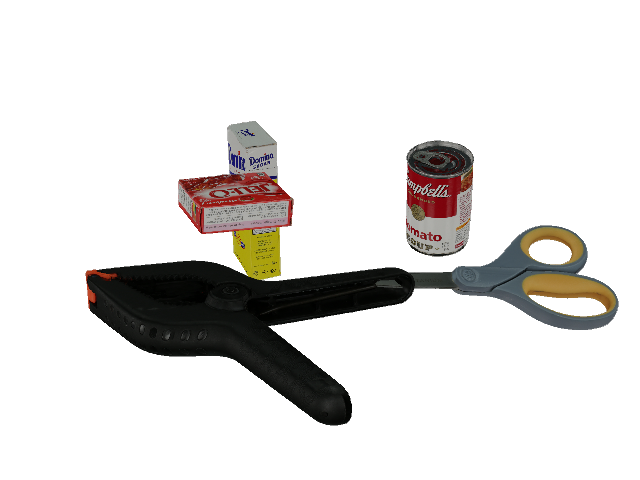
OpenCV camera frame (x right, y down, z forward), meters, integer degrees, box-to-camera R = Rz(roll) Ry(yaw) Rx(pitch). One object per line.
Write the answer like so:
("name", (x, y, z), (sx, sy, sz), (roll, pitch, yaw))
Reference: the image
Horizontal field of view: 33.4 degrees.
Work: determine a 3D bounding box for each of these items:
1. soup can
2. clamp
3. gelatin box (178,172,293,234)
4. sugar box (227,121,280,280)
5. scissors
("soup can", (0.122, -0.043, 1.107), (0.068, 0.102, 0.068), (-2, 37, 1))
("clamp", (-0.048, 0.044, 0.680), (0.210, 0.036, 0.164), (12, 27, 22))
("gelatin box", (-0.078, -0.036, 0.976), (0.089, 0.030, 0.073), (-7, 25, -21))
("sugar box", (-0.082, -0.049, 1.312), (0.048, 0.176, 0.093), (-11, 26, -16))
("scissors", (0.110, 0.015, 0.747), (0.201, 0.096, 0.016), (13, -43, -2))
